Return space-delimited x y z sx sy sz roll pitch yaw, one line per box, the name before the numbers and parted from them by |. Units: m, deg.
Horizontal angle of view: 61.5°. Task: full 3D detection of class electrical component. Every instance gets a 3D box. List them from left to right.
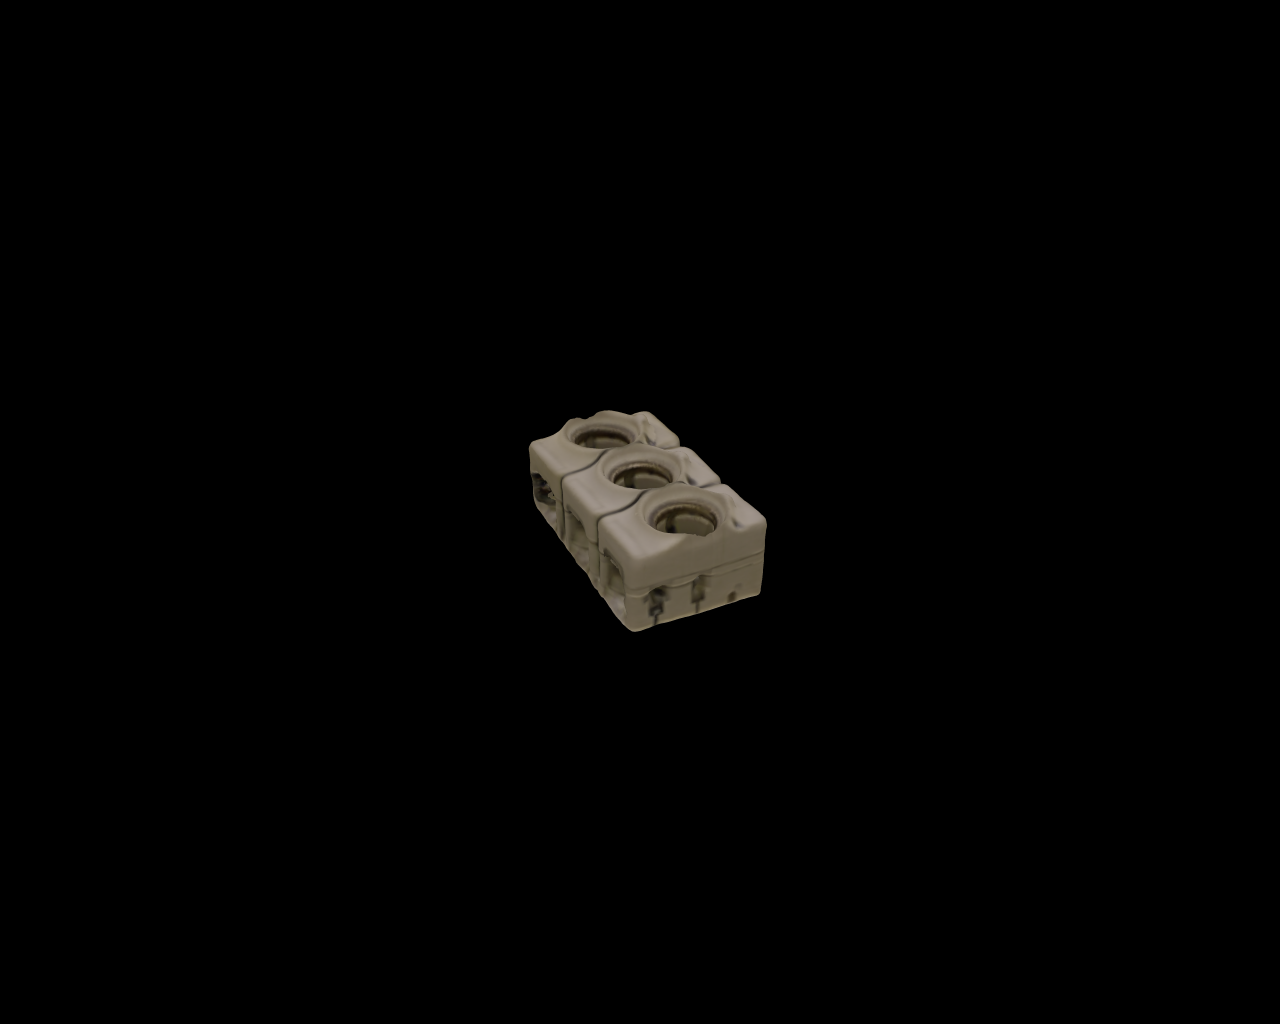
electrical component | 0.001 -0.003 0.650 0.090 0.061 0.150 -16 37 -22
